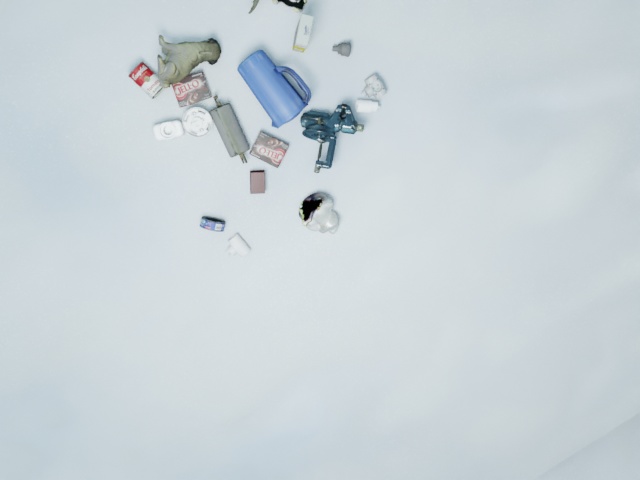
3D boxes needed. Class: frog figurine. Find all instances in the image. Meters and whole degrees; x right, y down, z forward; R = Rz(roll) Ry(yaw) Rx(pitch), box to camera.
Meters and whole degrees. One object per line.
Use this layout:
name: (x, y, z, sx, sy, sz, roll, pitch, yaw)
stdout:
frog figurine: (0.006, -0.093, 1.839, 0.158, 0.124, 0.137, 22, 92, -49)
